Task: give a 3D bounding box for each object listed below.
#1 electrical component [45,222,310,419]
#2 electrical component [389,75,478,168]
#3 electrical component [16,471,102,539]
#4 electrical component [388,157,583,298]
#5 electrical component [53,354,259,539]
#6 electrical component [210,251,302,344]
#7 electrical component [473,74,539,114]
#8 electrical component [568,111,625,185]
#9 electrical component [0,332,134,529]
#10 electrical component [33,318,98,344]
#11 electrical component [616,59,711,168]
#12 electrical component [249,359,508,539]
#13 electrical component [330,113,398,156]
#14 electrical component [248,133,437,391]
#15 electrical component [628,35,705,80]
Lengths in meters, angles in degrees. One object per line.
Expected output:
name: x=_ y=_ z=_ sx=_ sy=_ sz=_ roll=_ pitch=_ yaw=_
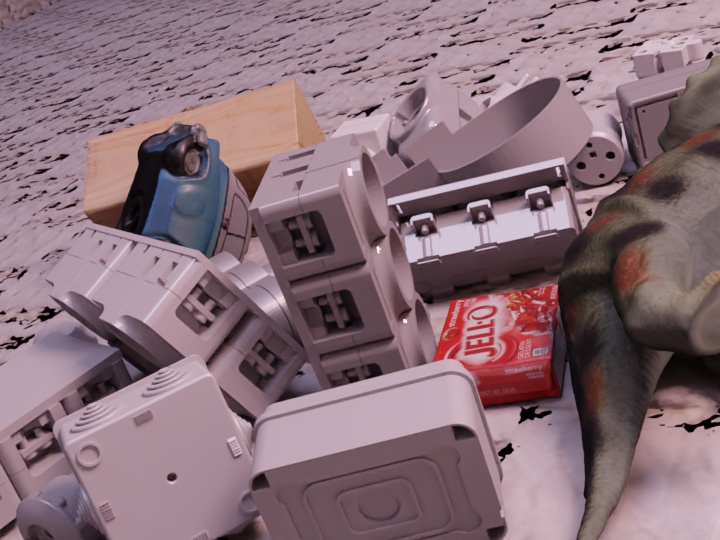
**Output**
electrical component: x=-0.129 y=0.033 z=0.710 sx=0.060 sy=0.105 sz=0.186 roll=-53 pitch=31 yaw=-15
electrical component: x=0.066 y=-0.124 z=0.944 sx=0.053 sy=0.059 sz=0.095 roll=-45 pitch=26 yaw=33
electrical component: x=-0.161 y=0.135 z=0.615 sx=0.048 sy=0.048 sz=0.062 roll=-3 pitch=25 yaw=32
electrical component: x=0.090 y=-0.027 z=0.746 sx=0.121 sy=0.078 sz=0.063 roll=-12 pitch=54 yaw=15
electrical component: x=-0.104 y=0.105 z=0.574 sx=0.100 sy=0.099 sz=0.048 roll=-26 pitch=12 yaw=-15
electrical component: x=-0.071 y=0.017 z=0.794 sx=0.074 sy=0.052 sz=0.138 roll=-30 pitch=26 yaw=-25
electrical component: x=0.133 y=-0.143 z=0.973 sx=0.079 sy=0.043 sz=0.077 roll=-54 pitch=25 yaw=5
electrical component: x=0.187 y=-0.097 z=0.856 sx=0.045 sy=0.045 sz=0.055 roll=-12 pitch=25 yaw=17
electrical component: x=-0.225 y=0.110 z=0.696 sx=0.089 sy=0.061 sz=0.150 roll=7 pitch=35 yaw=45
electrical component: x=-0.234 y=0.058 z=0.838 sx=0.043 sy=0.043 sz=0.062 roll=-34 pitch=27 yaw=-30
electrical component: x=0.255 y=-0.123 z=0.839 sx=0.096 sy=0.061 sz=0.061 roll=-16 pitch=24 yaw=8
electrical component: x=0.009 y=0.098 z=0.528 sx=0.113 sy=0.078 sz=0.057 roll=-15 pitch=27 yaw=9
electrical component: x=0.003 y=-0.092 z=0.957 sx=0.047 sy=0.065 sz=0.076 roll=-7 pitch=26 yaw=25
electrical component: x=-0.004 y=0.004 z=0.649 sx=0.062 sy=0.150 sz=0.089 roll=-15 pitch=24 yaw=13
electrical component: x=0.269 y=-0.169 z=0.934 sx=0.066 sy=0.055 sz=0.048 roll=0 pitch=30 yaw=37
